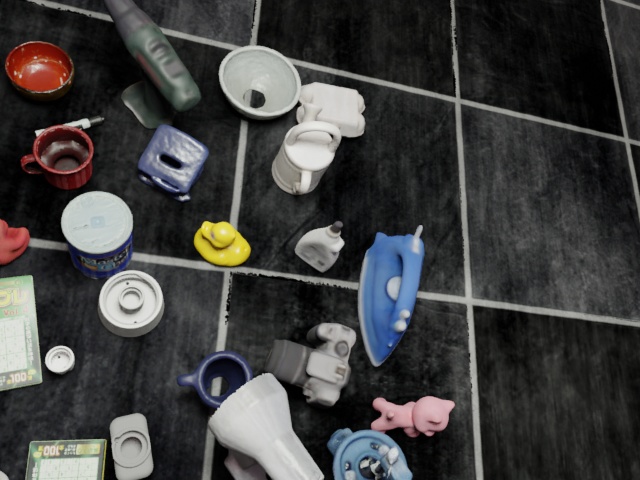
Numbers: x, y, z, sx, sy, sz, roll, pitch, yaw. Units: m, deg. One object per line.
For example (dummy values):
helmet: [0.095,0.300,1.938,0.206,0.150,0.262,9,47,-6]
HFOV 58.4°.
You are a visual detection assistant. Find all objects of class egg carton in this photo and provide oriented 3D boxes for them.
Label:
egg carton: [0.023,-0.271,1.210,0.150,0.069,0.107,6,68,-16]

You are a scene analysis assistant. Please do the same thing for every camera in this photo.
camera: [-0.018,0.204,0.993,0.137,0.100,0.143,21,64,-10]

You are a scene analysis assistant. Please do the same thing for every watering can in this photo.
watering can: [-0.025,-0.177,1.087,0.101,0.193,0.173,-12,74,-22]

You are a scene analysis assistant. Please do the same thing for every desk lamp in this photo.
desk lamp: [-0.077,0.317,0.865,0.118,0.213,0.203,-33,82,-26]

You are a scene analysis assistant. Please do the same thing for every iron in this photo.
iron: [0.146,0.100,1.066,0.119,0.141,0.258,16,65,-12]

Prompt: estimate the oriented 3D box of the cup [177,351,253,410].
cup: [-0.175,0.234,0.932,0.118,0.095,0.091,3,69,-17]

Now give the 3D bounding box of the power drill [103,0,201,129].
power drill: [-0.309,-0.303,1.033,0.076,0.208,0.229,-40,86,-27]

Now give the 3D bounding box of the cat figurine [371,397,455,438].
cat figurine: [0.167,0.308,1.004,0.128,0.117,0.067,7,67,-15]

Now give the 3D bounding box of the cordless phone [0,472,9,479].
cordless phone: [-0.497,0.326,0.737,0.148,0.185,0.094,24,64,-8]

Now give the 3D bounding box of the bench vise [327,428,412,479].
bench vise: [0.112,0.384,0.899,0.207,0.219,0.122,42,63,1]

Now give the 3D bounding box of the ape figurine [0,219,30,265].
ape figurine: [-0.512,-0.006,0.914,0.078,0.092,0.076,21,64,-9]

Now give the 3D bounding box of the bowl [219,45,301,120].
bowl: [-0.126,-0.308,1.171,0.168,0.074,0.167,7,68,-16]

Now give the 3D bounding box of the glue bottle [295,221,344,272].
glue bottle: [0.010,0.004,1.040,0.078,0.173,0.037,37,63,-1]

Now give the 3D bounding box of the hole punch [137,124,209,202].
hole punch: [-0.268,-0.140,1.049,0.109,0.091,0.101,28,63,-6]

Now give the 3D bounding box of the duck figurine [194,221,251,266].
duck figurine: [-0.172,0.000,1.029,0.105,0.086,0.077,25,64,-8]
